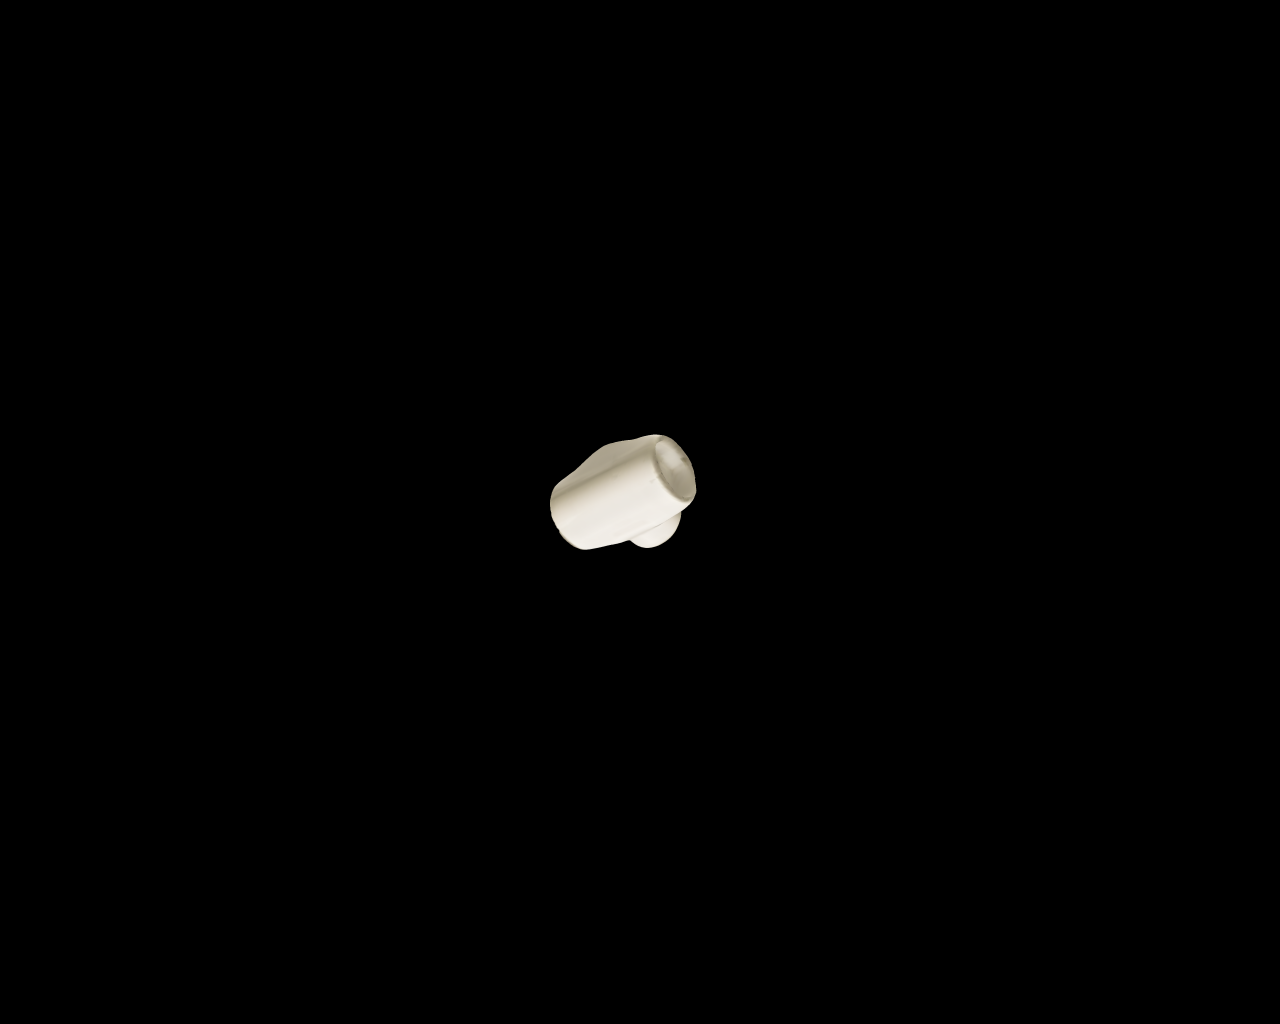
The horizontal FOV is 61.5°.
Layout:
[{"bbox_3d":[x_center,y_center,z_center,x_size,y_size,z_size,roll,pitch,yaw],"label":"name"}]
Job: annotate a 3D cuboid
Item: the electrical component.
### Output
[{"bbox_3d":[0.001,-0.003,0.650,0.077,0.043,0.079,-25,-45,28],"label":"electrical component"}]
